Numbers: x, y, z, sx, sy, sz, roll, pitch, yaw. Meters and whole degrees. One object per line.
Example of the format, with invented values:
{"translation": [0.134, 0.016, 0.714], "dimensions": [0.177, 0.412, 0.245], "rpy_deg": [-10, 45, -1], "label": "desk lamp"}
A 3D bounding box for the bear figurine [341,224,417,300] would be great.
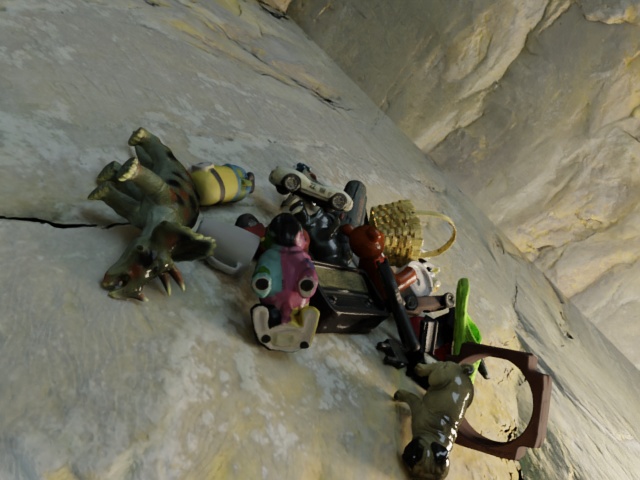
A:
{"translation": [0.132, 0.036, 1.245], "dimensions": [0.132, 0.120, 0.195], "rpy_deg": [-35, 117, -41], "label": "bear figurine"}

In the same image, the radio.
{"translation": [0.039, 0.118, 1.086], "dimensions": [0.229, 0.073, 0.131], "rpy_deg": [12, 39, -51], "label": "radio"}

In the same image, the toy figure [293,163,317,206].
{"translation": [-0.033, -0.151, 1.440], "dimensions": [0.064, 0.058, 0.155], "rpy_deg": [30, 22, -43], "label": "toy figure"}

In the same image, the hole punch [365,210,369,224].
{"translation": [0.071, -0.059, 1.441], "dimensions": [0.142, 0.092, 0.115], "rpy_deg": [-10, 87, -65], "label": "hole punch"}

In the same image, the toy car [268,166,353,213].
{"translation": [-0.019, -0.111, 1.212], "dimensions": [0.202, 0.056, 0.073], "rpy_deg": [20, -8, -15], "label": "toy car"}

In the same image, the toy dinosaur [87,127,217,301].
{"translation": [-0.258, -0.068, 0.881], "dimensions": [0.192, 0.131, 0.405], "rpy_deg": [46, 16, -27], "label": "toy dinosaur"}

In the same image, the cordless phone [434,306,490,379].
{"translation": [0.368, 0.265, 1.349], "dimensions": [0.184, 0.089, 0.146], "rpy_deg": [65, 12, 25], "label": "cordless phone"}

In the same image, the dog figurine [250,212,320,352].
{"translation": [-0.061, 0.062, 0.924], "dimensions": [0.108, 0.191, 0.219], "rpy_deg": [-1, 25, -4], "label": "dog figurine"}

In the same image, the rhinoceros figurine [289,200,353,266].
{"translation": [-0.002, -0.004, 1.194], "dimensions": [0.190, 0.112, 0.073], "rpy_deg": [63, -7, 10], "label": "rhinoceros figurine"}

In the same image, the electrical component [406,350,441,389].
{"translation": [0.242, 0.287, 1.166], "dimensions": [0.119, 0.048, 0.075], "rpy_deg": [37, 25, -17], "label": "electrical component"}

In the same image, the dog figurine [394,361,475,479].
{"translation": [0.219, 0.316, 0.941], "dimensions": [0.121, 0.172, 0.191], "rpy_deg": [28, 19, -11], "label": "dog figurine"}

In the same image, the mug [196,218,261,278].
{"translation": [-0.170, 0.016, 0.928], "dimensions": [0.107, 0.080, 0.110], "rpy_deg": [27, 33, -8], "label": "mug"}

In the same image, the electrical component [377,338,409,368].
{"translation": [0.161, 0.242, 1.141], "dimensions": [0.094, 0.021, 0.063], "rpy_deg": [22, 32, -43], "label": "electrical component"}

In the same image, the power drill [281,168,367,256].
{"translation": [0.014, -0.069, 1.296], "dimensions": [0.207, 0.086, 0.232], "rpy_deg": [26, 62, -6], "label": "power drill"}

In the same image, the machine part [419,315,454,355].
{"translation": [0.252, 0.205, 1.173], "dimensions": [0.138, 0.039, 0.084], "rpy_deg": [10, 80, -54], "label": "machine part"}

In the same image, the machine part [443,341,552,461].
{"translation": [0.341, 0.311, 1.056], "dimensions": [0.087, 0.202, 0.201], "rpy_deg": [22, 76, -54], "label": "machine part"}

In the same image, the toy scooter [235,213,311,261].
{"translation": [-0.079, 0.017, 1.065], "dimensions": [0.183, 0.075, 0.135], "rpy_deg": [11, 40, -46], "label": "toy scooter"}

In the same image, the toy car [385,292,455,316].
{"translation": [0.238, 0.155, 1.295], "dimensions": [0.202, 0.089, 0.053], "rpy_deg": [1, 82, -40], "label": "toy car"}

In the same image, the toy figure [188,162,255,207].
{"translation": [-0.196, -0.111, 1.082], "dimensions": [0.089, 0.082, 0.180], "rpy_deg": [50, 22, 19], "label": "toy figure"}

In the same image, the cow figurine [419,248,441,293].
{"translation": [0.292, 0.079, 1.563], "dimensions": [0.098, 0.068, 0.167], "rpy_deg": [26, 25, -24], "label": "cow figurine"}
